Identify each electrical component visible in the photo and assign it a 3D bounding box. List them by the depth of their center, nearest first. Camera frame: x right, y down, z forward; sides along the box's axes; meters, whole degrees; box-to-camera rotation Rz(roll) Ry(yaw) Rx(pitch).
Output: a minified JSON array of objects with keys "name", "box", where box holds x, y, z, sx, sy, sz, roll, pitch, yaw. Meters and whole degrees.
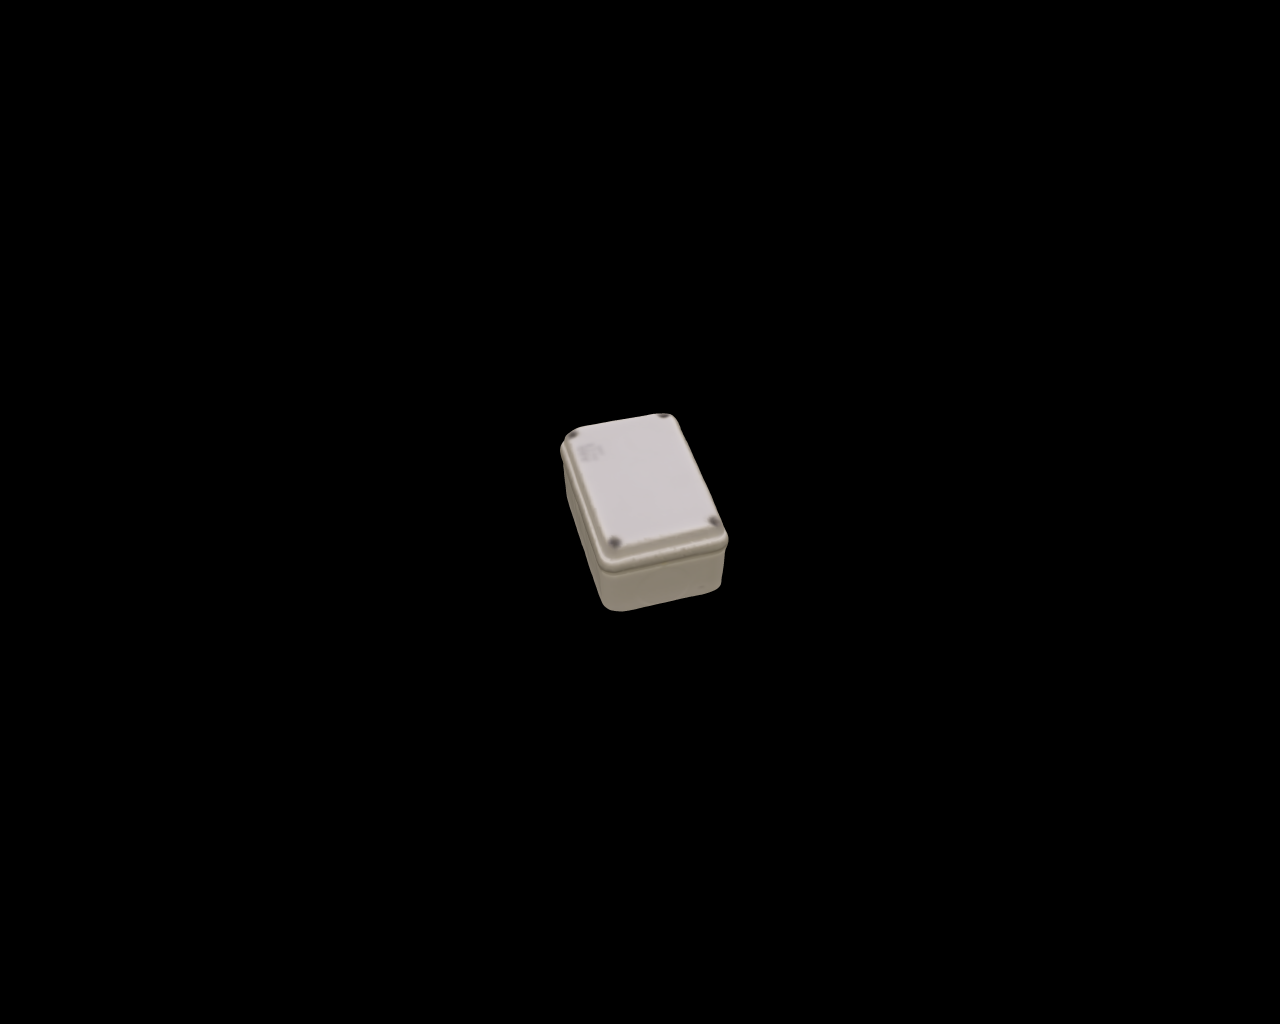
[{"name":"electrical component","box":[0.001,-0.003,0.650,0.078,0.057,0.113,-11,47,-11]}]
